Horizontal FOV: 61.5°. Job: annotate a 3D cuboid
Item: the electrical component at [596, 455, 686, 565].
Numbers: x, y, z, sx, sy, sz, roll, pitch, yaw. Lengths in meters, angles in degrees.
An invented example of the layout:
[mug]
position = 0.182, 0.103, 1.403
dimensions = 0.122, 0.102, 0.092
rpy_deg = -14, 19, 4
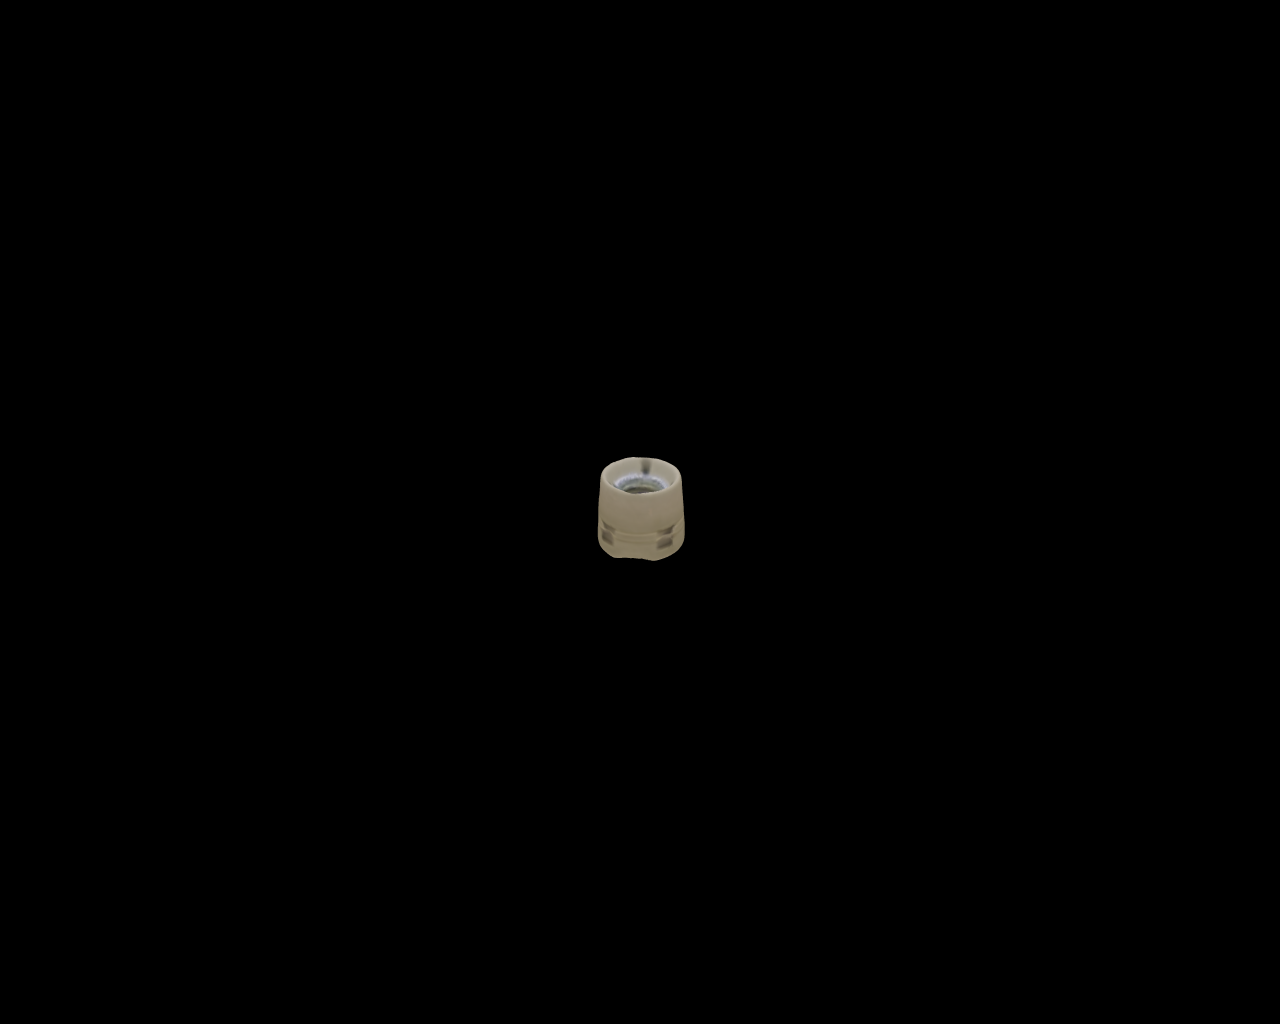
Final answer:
[electrical component]
position = 0.001, -0.003, 0.650
dimensions = 0.055, 0.047, 0.055
rpy_deg = 0, 31, 0
